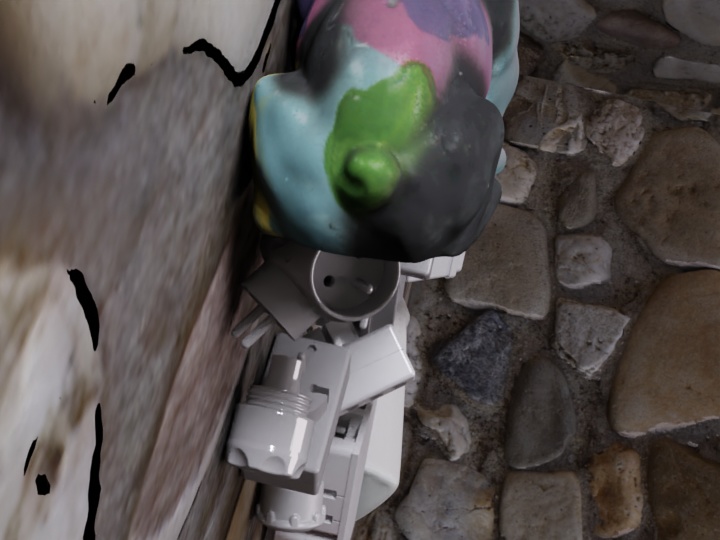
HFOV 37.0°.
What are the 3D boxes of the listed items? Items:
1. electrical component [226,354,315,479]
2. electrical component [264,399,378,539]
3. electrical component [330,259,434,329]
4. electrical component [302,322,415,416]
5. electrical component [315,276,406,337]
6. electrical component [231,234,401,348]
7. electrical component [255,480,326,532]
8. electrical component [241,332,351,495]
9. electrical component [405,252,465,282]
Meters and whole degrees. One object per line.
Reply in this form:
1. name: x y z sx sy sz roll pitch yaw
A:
1. electrical component: -0.045 0.076 0.565 0.043 0.043 0.062 82 20 -76
2. electrical component: -0.032 0.166 0.835 0.105 0.060 0.186 -71 172 -55
3. electrical component: 0.001 -0.004 0.640 0.047 0.083 0.075 40 62 -85
4. electrical component: -0.016 0.055 0.718 0.047 0.083 0.075 75 -10 -80
5. electrical component: 0.000 0.000 0.764 0.121 0.063 0.078 95 9 -57
6. electrical component: -0.028 0.006 0.503 0.079 0.043 0.077 -43 -157 -8
7. electrical component: -0.046 0.144 0.731 0.048 0.048 0.062 -42 137 -82
8. electrical component: -0.037 0.075 0.626 0.075 0.047 0.083 95 9 -57
9. electrical component: 0.049 -0.063 0.942 0.108 0.056 0.108 -127 -143 -46
